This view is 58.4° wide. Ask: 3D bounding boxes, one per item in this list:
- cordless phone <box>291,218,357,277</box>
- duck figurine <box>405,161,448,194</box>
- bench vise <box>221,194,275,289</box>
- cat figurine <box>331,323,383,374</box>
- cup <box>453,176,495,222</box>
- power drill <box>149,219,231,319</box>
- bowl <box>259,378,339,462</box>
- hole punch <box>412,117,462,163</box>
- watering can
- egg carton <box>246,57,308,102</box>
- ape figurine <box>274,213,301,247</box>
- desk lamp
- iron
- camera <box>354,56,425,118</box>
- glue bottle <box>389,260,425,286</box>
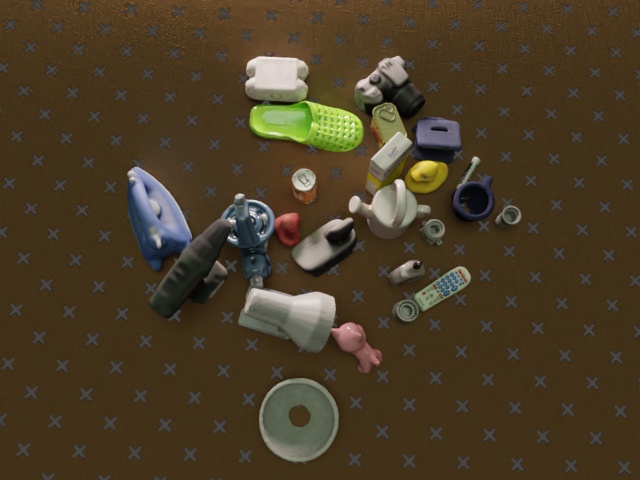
[{"bbox_3d":[0.011,0.004,1.240,0.148,0.185,0.094,-38,81,-9],"label":"cordless phone"},{"bbox_3d":[0.252,-0.157,1.333,0.104,0.086,0.077,-21,79,-6],"label":"duck figurine"},{"bbox_3d":[-0.140,-0.008,1.220,0.121,0.220,0.207,-27,80,-7],"label":"bench vise"},{"bbox_3d":[0.081,0.226,1.228,0.067,0.118,0.127,-43,82,-10],"label":"cat figurine"},{"bbox_3d":[0.351,-0.089,1.317,0.091,0.095,0.118,35,79,6],"label":"cup"},{"bbox_3d":[-0.257,0.066,1.207,0.075,0.208,0.230,37,79,6],"label":"power drill"},{"bbox_3d":[-0.044,0.378,1.213,0.167,0.075,0.167,0,78,-2],"label":"bowl"},{"bbox_3d":[0.275,-0.244,1.351,0.108,0.091,0.101,5,78,0],"label":"hole punch"},{"bbox_3d":[0.154,-0.068,1.256,0.173,0.194,0.101,-19,79,-6],"label":"watering can"},{"bbox_3d":[-0.103,-0.384,1.381,0.150,0.069,0.107,1,78,-1],"label":"egg carton"},{"bbox_3d":[-0.071,-0.030,1.293,0.076,0.092,0.078,33,79,6],"label":"ape figurine"},{"bbox_3d":[-0.074,0.156,1.190,0.203,0.213,0.118,15,78,2],"label":"desk lamp"},{"bbox_3d":[-0.381,-0.069,1.267,0.119,0.141,0.258,-25,80,-7],"label":"iron"},{"bbox_3d":[0.175,-0.353,1.366,0.143,0.101,0.137,-41,82,-9],"label":"camera"},{"bbox_3d":[0.197,0.066,1.239,0.078,0.173,0.037,-19,79,-5],"label":"glue bottle"}]
